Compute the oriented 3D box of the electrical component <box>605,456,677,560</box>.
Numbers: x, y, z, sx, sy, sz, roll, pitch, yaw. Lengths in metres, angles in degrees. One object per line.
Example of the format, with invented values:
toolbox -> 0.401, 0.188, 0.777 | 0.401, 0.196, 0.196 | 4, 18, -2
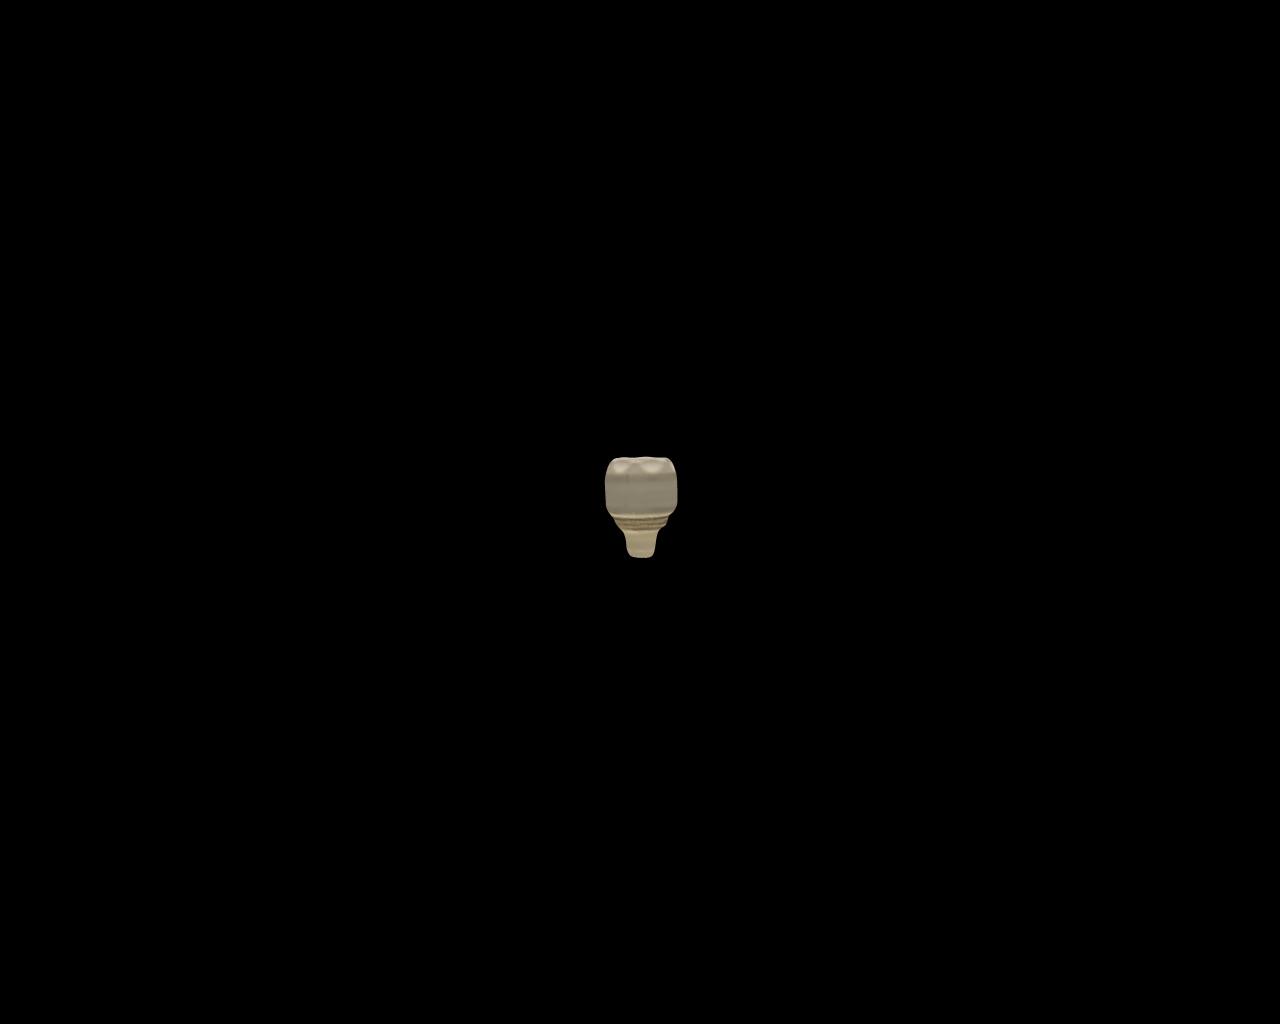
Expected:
electrical component -> 0.001, -0.003, 0.650 | 0.043, 0.062, 0.043 | 0, 5, 0
